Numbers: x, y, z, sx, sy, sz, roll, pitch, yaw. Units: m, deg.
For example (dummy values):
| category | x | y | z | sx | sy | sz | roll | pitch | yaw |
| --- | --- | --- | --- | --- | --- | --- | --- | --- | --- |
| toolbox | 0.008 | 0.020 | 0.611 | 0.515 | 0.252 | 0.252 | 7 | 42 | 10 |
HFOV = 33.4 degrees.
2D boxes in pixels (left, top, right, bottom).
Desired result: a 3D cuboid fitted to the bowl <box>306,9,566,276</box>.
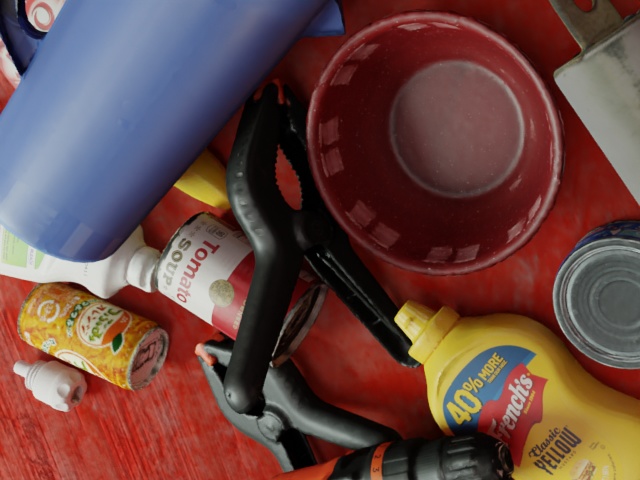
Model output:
| category | x | y | z | sx | sy | sz | roll | pitch | yaw |
| --- | --- | --- | --- | --- | --- | --- | --- | --- | --- |
| bowl | 0.075 | -0.062 | 0.652 | 0.162 | 0.055 | 0.162 | 8 | 110 | 23 |

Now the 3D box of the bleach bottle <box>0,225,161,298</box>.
| category | x | y | z | sx | sy | sz | roll | pitch | yaw |
| --- | --- | --- | --- | --- | --- | --- | --- | --- | --- |
| bleach bottle | -0.231 | -0.011 | 0.815 | 0.251 | 0.068 | 0.103 | 21 | 118 | 16 |

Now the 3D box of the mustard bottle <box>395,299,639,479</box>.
| category | x | y | z | sx | sy | sz | roll | pitch | yaw |
| --- | --- | --- | --- | --- | --- | --- | --- | --- | --- |
| mustard bottle | 0.128 | 0.103 | 0.679 | 0.192 | 0.058 | 0.096 | 38 | 115 | 10 |

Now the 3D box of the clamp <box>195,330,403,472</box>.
| category | x | y | z | sx | sy | sz | roll | pitch | yaw |
| --- | --- | --- | --- | --- | --- | --- | --- | --- | --- |
| clamp | -0.025 | 0.138 | 0.775 | 0.172 | 0.039 | 0.120 | 37 | 121 | 21 |

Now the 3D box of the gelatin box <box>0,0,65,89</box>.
| category | x | y | z | sx | sy | sz | roll | pitch | yaw |
| --- | --- | --- | --- | --- | --- | --- | --- | --- | --- |
| gelatin box | -0.194 | -0.142 | 0.771 | 0.089 | 0.030 | 0.073 | -40 | 87 | 30 |

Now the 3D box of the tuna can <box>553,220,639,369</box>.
| category | x | y | z | sx | sy | sz | roll | pitch | yaw |
| --- | --- | --- | --- | --- | --- | --- | --- | --- | --- |
| tuna can | 0.184 | 0.033 | 0.640 | 0.086 | 0.033 | 0.086 | 10 | 112 | 26 |

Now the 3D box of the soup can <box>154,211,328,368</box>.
| category | x | y | z | sx | sy | sz | roll | pitch | yaw |
| --- | --- | --- | --- | --- | --- | --- | --- | --- | --- |
| soup can | -0.055 | 0.033 | 0.740 | 0.102 | 0.068 | 0.069 | 32 | 118 | 14 |

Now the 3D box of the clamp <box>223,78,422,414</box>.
| category | x | y | z | sx | sy | sz | roll | pitch | yaw |
| --- | --- | --- | --- | --- | --- | --- | --- | --- | --- |
| clamp | -0.005 | 0.001 | 0.690 | 0.036 | 0.164 | 0.210 | -19 | 75 | 45 |

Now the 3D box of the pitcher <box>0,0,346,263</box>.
| category | x | y | z | sx | sy | sz | roll | pitch | yaw |
| --- | --- | --- | --- | --- | --- | --- | --- | --- | --- |
| pitcher | -0.117 | -0.109 | 0.647 | 0.243 | 0.144 | 0.149 | -49 | 61 | 22 |

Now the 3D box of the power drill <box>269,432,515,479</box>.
| category | x | y | z | sx | sy | sz | roll | pitch | yaw |
| --- | --- | --- | --- | --- | --- | --- | --- | --- | --- |
| power drill | 0.066 | 0.219 | 0.688 | 0.185 | 0.057 | 0.187 | -20 | 94 | 34 |

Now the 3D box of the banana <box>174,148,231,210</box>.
| category | x | y | z | sx | sy | sz | roll | pitch | yaw |
| --- | --- | --- | --- | --- | --- | --- | --- | --- | --- |
| banana | -0.151 | -0.066 | 0.756 | 0.198 | 0.037 | 0.070 | 7 | 116 | 8 |
